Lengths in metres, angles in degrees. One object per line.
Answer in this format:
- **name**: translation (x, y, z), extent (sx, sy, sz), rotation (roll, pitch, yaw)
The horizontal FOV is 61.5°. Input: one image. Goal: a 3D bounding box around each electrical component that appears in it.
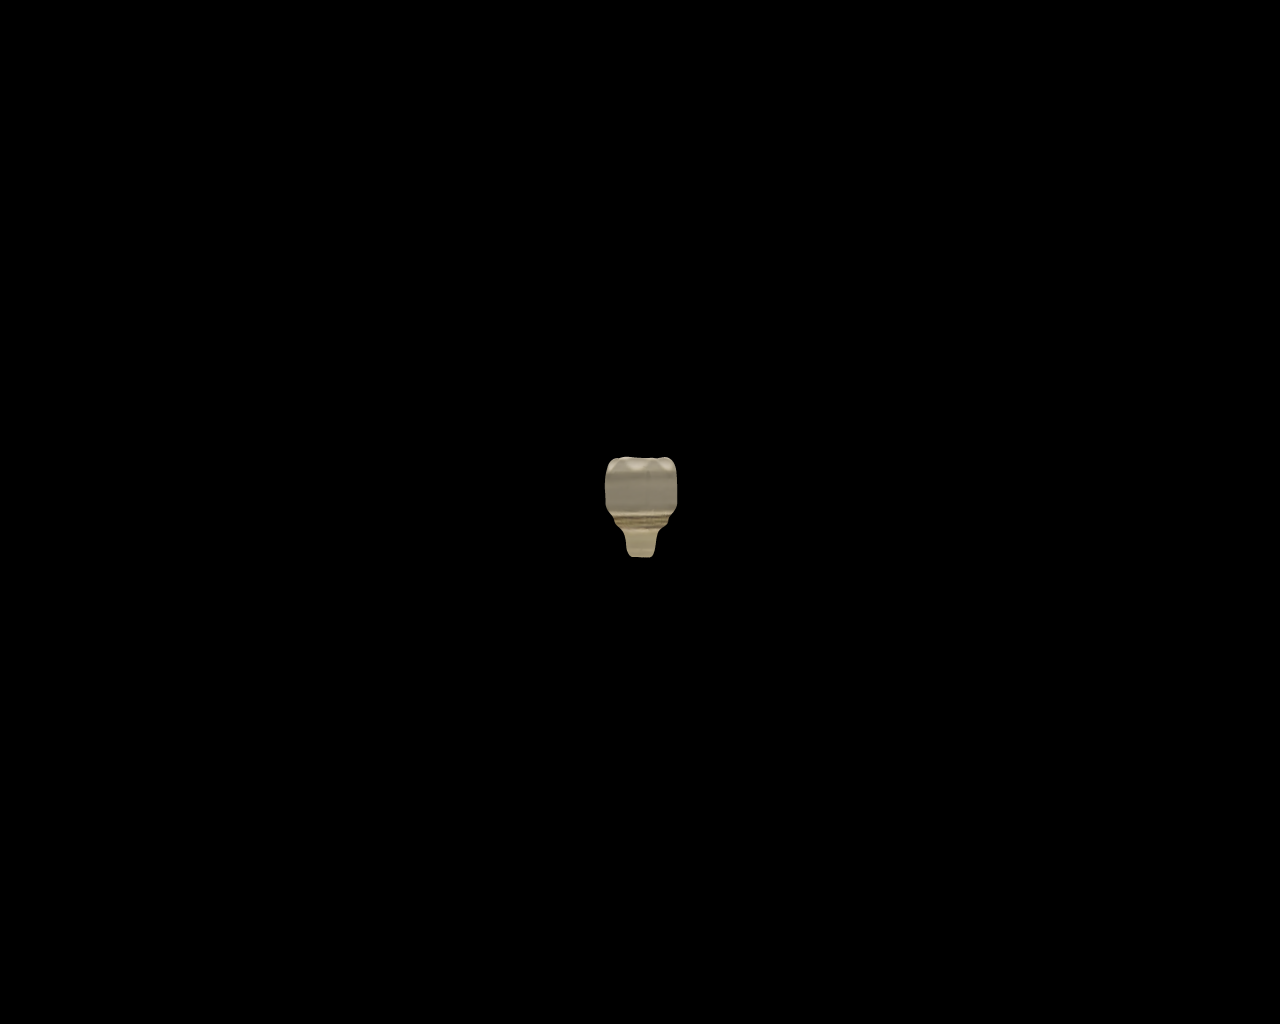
- **electrical component**: translation (0.001, -0.003, 0.650), extent (0.043, 0.062, 0.043), rotation (0, 0, 0)
